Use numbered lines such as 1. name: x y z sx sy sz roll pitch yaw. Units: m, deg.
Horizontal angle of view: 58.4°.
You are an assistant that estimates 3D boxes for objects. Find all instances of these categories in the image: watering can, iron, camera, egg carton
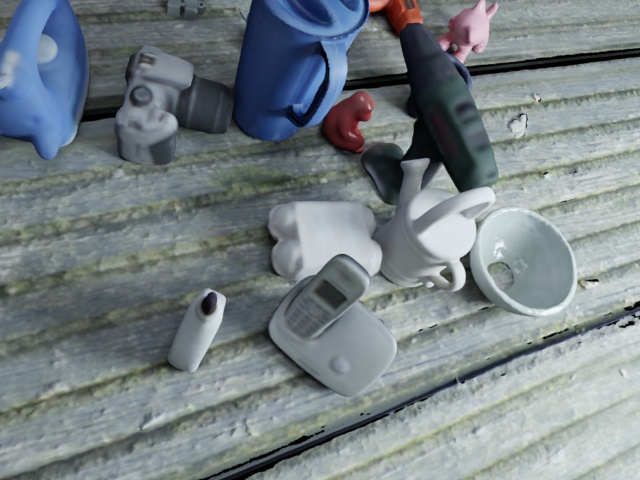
1. watering can: 0.144 -0.023 0.737 0.101 0.193 0.173 -37 83 -29
2. iron: -0.340 -0.233 0.685 0.119 0.141 0.258 10 64 -15
3. camera: -0.182 -0.174 0.740 0.137 0.100 0.143 11 63 -15
4. egg carton: 0.007 0.003 0.747 0.151 0.069 0.107 -2 68 -21

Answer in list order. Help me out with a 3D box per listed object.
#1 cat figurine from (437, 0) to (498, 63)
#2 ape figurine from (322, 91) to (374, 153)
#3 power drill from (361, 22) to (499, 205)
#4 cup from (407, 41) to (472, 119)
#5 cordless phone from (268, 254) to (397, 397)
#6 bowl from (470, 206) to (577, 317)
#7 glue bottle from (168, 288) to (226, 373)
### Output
1. cat figurine: 0.261 -0.366 0.980 0.067 0.117 0.128 47 60 5
2. ape figurine: 0.049 -0.179 0.832 0.076 0.092 0.078 26 61 -7
3. power drill: 0.138 -0.143 0.781 0.076 0.208 0.229 -25 77 -27
4. cup: 0.174 -0.244 0.906 0.092 0.095 0.117 -3 68 -21
5. cordless phone: 0.030 0.095 0.647 0.147 0.185 0.094 37 60 -1
6. bowl: 0.280 0.039 0.828 0.168 0.074 0.167 8 64 -17
7. glue bottle: -0.124 0.086 0.601 0.037 0.173 0.078 24 61 -8
